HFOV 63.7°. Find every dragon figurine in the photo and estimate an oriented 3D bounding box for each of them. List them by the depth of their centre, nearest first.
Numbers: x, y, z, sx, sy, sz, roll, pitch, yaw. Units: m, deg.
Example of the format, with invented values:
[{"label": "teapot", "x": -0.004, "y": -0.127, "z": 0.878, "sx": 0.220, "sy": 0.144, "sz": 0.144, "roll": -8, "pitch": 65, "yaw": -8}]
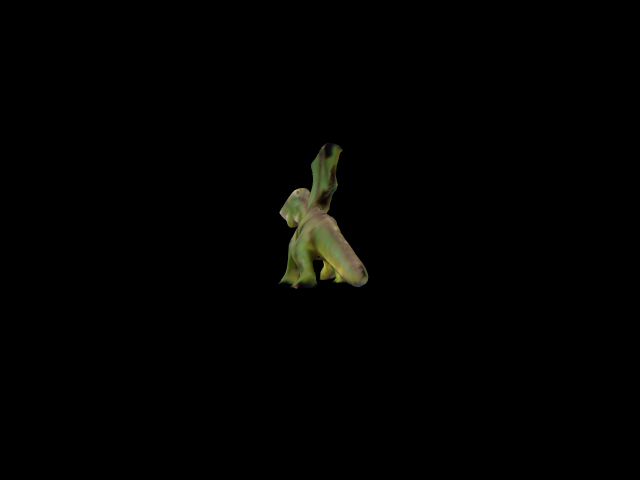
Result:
[{"label": "dragon figurine", "x": 0.003, "y": -0.043, "z": 0.850, "sx": 0.122, "sy": 0.244, "sz": 0.408, "roll": 2, "pitch": -5, "yaw": -19}]
